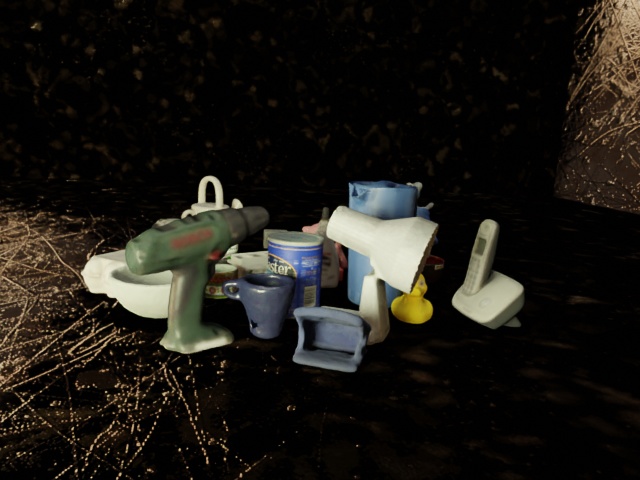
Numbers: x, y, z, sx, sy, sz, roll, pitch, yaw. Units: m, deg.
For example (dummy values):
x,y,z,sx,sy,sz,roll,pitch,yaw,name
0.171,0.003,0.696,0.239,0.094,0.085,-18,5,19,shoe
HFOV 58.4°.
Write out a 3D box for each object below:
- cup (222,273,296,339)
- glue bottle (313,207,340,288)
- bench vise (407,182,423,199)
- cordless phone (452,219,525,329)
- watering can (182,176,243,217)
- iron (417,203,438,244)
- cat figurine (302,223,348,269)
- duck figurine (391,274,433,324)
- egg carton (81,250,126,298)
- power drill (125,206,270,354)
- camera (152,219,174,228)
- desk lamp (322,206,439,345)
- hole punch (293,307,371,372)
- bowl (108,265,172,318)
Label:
x,y,z,sx,sy,sz,roll,pitch,yaw,name
-0.099,0.108,0.920,0.118,0.095,0.091,3,11,-4,cup
0.006,0.016,1.218,0.078,0.173,0.037,1,11,-10,glue bottle
0.181,-0.032,1.394,0.208,0.220,0.121,-3,13,-31,bench vise
0.317,0.060,1.058,0.094,0.185,0.147,0,12,-18,cordless phone
-0.287,-0.074,1.528,0.100,0.194,0.173,9,12,24,watering can
0.211,-0.044,1.667,0.258,0.141,0.118,2,11,-6,iron
0.013,0.005,1.417,0.067,0.118,0.127,-7,15,-41,cat figurine
0.174,0.100,1.068,0.077,0.086,0.105,5,11,9,duck figurine
-0.380,0.063,1.125,0.107,0.069,0.151,9,12,25,egg carton
-0.177,0.055,0.868,0.230,0.208,0.075,-6,15,-41,power drill
-0.326,0.001,1.377,0.137,0.101,0.142,-6,14,-39,camera
0.083,0.056,0.934,0.202,0.213,0.118,7,12,18,desk lamp
0.017,0.133,0.841,0.108,0.091,0.101,6,12,14,hole punch
-0.280,0.092,0.996,0.167,0.075,0.167,3,11,0,bowl
